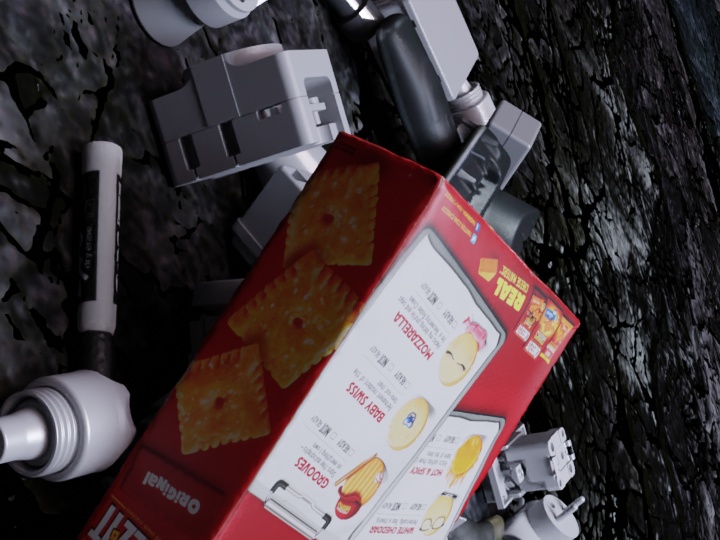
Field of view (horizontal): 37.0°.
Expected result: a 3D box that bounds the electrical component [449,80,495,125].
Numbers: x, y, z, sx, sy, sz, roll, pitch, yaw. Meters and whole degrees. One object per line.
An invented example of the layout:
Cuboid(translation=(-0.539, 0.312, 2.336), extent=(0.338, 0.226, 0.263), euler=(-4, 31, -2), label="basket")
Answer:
Cuboid(translation=(0.089, -0.140, 0.905), extent=(0.062, 0.043, 0.043), euler=(62, 32, -23), label="electrical component")

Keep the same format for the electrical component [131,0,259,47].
Cuboid(translation=(-0.088, -0.150, 0.579), extent=(0.045, 0.055, 0.045), euler=(33, 50, -51), label="electrical component")

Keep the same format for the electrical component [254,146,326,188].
Cuboid(translation=(-0.053, -0.080, 0.628), extent=(0.065, 0.044, 0.044), euler=(56, 34, -24), label="electrical component")

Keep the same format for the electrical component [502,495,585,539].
Cuboid(translation=(0.137, 0.196, 0.808), extent=(0.044, 0.079, 0.077), euler=(51, 26, 13), label="electrical component")

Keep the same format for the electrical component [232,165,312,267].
Cuboid(translation=(0.000, 0.000, 0.614), extent=(0.108, 0.056, 0.109), euler=(48, 21, 28), label="electrical component")

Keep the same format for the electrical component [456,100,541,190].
Cuboid(translation=(0.090, -0.098, 0.866), extent=(0.076, 0.083, 0.047), euler=(32, 37, 0), label="electrical component")

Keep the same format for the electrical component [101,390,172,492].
Cuboid(translation=(-0.086, 0.079, 0.499), extent=(0.078, 0.040, 0.040), euler=(-36, 111, -39), label="electrical component")

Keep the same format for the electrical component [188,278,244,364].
Cuboid(translation=(-0.062, 0.033, 0.557), extent=(0.066, 0.048, 0.055), euler=(-3, 88, -61), label="electrical component")

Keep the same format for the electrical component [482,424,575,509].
Cuboid(translation=(0.128, 0.148, 0.827), extent=(0.081, 0.064, 0.042), euler=(-22, 96, -61), label="electrical component")

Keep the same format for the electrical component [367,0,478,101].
Cuboid(translation=(0.046, -0.182, 0.841), extent=(0.099, 0.048, 0.099), euler=(62, 32, -24), label="electrical component")

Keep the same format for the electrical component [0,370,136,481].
Cuboid(translation=(-0.124, 0.064, 0.432), extent=(0.062, 0.043, 0.043), euler=(-4, 81, -60), label="electrical component")

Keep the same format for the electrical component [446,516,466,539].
Cuboid(translation=(0.020, 0.129, 0.597), extent=(0.042, 0.064, 0.081), euler=(25, 37, -29), label="electrical component")

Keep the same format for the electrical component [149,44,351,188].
Cuboid(translation=(-0.059, -0.084, 0.566), extent=(0.050, 0.089, 0.055), euler=(-24, 98, -61), label="electrical component")
